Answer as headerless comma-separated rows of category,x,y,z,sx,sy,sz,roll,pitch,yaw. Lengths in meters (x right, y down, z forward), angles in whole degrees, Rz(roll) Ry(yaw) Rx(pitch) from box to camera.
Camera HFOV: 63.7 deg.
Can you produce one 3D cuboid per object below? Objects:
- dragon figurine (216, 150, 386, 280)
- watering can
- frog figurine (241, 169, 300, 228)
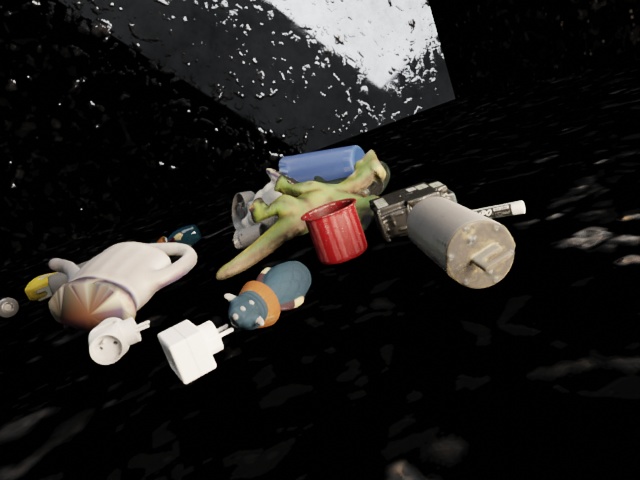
dragon figurine,0.003,-0.049,0.983,0.242,0.120,0.419,-2,37,36
watering can,-0.393,0.074,0.921,0.347,0.102,0.229,-7,24,15
frog figurine,-0.102,-0.073,1.202,0.138,0.158,0.122,31,10,25
